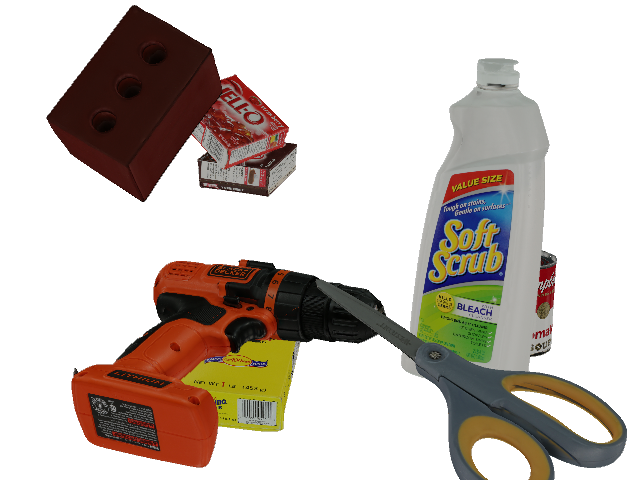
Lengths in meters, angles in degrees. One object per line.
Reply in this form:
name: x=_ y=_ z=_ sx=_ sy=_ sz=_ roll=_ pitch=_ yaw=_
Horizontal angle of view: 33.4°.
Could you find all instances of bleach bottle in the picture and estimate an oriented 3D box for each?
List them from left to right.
bleach bottle: x=0.120 y=-0.013 z=0.819 sx=0.103 sy=0.251 sz=0.067 roll=12 pitch=20 yaw=30

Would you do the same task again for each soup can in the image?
soup can: x=0.217 y=0.066 z=1.149 sx=0.068 sy=0.102 sz=0.068 roll=0 pitch=16 yaw=0

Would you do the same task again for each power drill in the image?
power drill: x=-0.066 y=0.077 z=0.740 sx=0.185 sy=0.057 sz=0.187 roll=5 pitch=27 yaw=25

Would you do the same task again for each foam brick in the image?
foam brick: x=-0.096 y=-0.071 z=0.560 sx=0.053 sy=0.078 sz=0.051 roll=31 pitch=-13 yaw=10

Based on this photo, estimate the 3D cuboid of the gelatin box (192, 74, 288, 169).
gelatin box: x=-0.086 y=-0.115 z=1.020 sx=0.073 sy=0.030 sz=0.089 roll=-24 pitch=59 yaw=-34

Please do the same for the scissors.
scissors: x=0.057 y=0.078 z=0.560 sx=0.202 sy=0.016 sz=0.096 roll=20 pitch=42 yaw=27

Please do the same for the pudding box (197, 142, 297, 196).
pudding box: x=-0.086 y=-0.091 z=1.273 sx=0.090 sy=0.039 sz=0.113 roll=8 pitch=24 yaw=13

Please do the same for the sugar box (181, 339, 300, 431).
sugar box: x=-0.067 y=0.097 z=0.972 sx=0.093 sy=0.048 sz=0.176 roll=6 pitch=34 yaw=3
